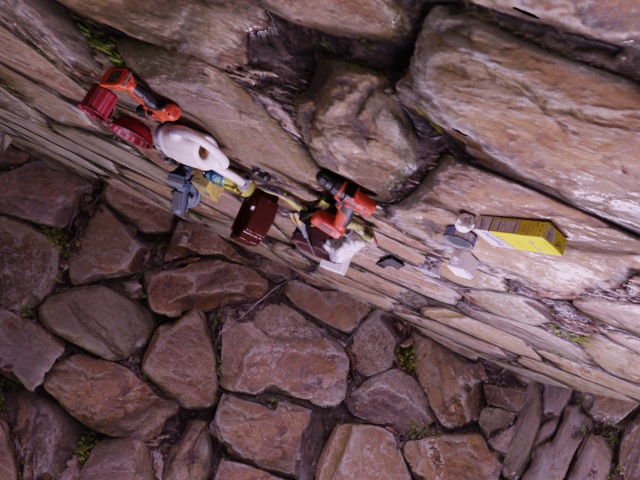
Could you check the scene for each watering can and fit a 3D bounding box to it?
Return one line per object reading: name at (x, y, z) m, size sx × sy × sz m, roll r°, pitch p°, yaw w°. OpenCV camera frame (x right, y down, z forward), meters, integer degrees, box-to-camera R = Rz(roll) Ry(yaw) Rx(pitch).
watering can at (-0.367, -0.260, 1.568) m, size 0.225 × 0.105 × 0.343 m, roll 22°, pitch 169°, yaw 19°

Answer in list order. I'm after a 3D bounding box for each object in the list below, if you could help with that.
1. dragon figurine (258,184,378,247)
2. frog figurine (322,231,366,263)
dragon figurine at (0.005, -0.082, 1.634) m, size 0.411 × 0.123 × 0.242 m, roll 25°, pitch 176°, yaw 2°
frog figurine at (0.105, 0.025, 1.874) m, size 0.159 × 0.122 × 0.138 m, roll 4°, pitch -169°, yaw 36°
